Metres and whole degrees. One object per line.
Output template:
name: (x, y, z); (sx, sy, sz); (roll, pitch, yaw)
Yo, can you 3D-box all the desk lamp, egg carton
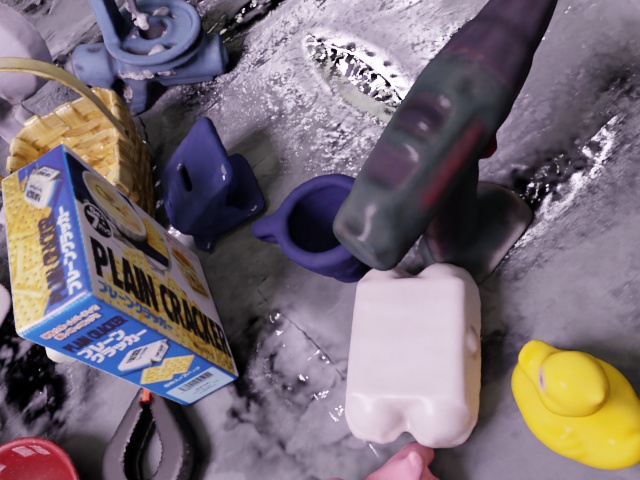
desk lamp: (-0.389, -0.152, 0.705); (0.117, 0.214, 0.203); (0, 63, 22)
egg carton: (0.077, 0.090, 0.466); (0.107, 0.070, 0.150); (-4, 61, 20)

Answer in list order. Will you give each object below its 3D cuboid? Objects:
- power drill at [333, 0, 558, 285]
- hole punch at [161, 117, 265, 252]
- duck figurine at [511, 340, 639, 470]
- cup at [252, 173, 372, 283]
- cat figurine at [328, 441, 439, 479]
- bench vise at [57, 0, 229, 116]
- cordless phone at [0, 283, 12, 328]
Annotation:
power drill: (0.111, -0.057, 0.450); (0.075, 0.209, 0.230); (34, 79, 33)
hole punch: (-0.128, -0.061, 0.622); (0.101, 0.091, 0.108); (-31, 55, 4)
duck figurine: (0.182, 0.110, 0.402); (0.077, 0.086, 0.104); (-46, 56, -6)
cup: (0.005, 0.002, 0.530); (0.117, 0.095, 0.091); (-7, 60, 19)
cat figurine: (0.028, 0.189, 0.401); (0.128, 0.118, 0.067); (-37, 55, 0)
bench vise: (-0.245, -0.250, 0.697); (0.207, 0.220, 0.121); (-29, 55, 5)
cordless phone: (-0.450, 0.078, 0.619); (0.093, 0.185, 0.148); (13, 68, 28)
